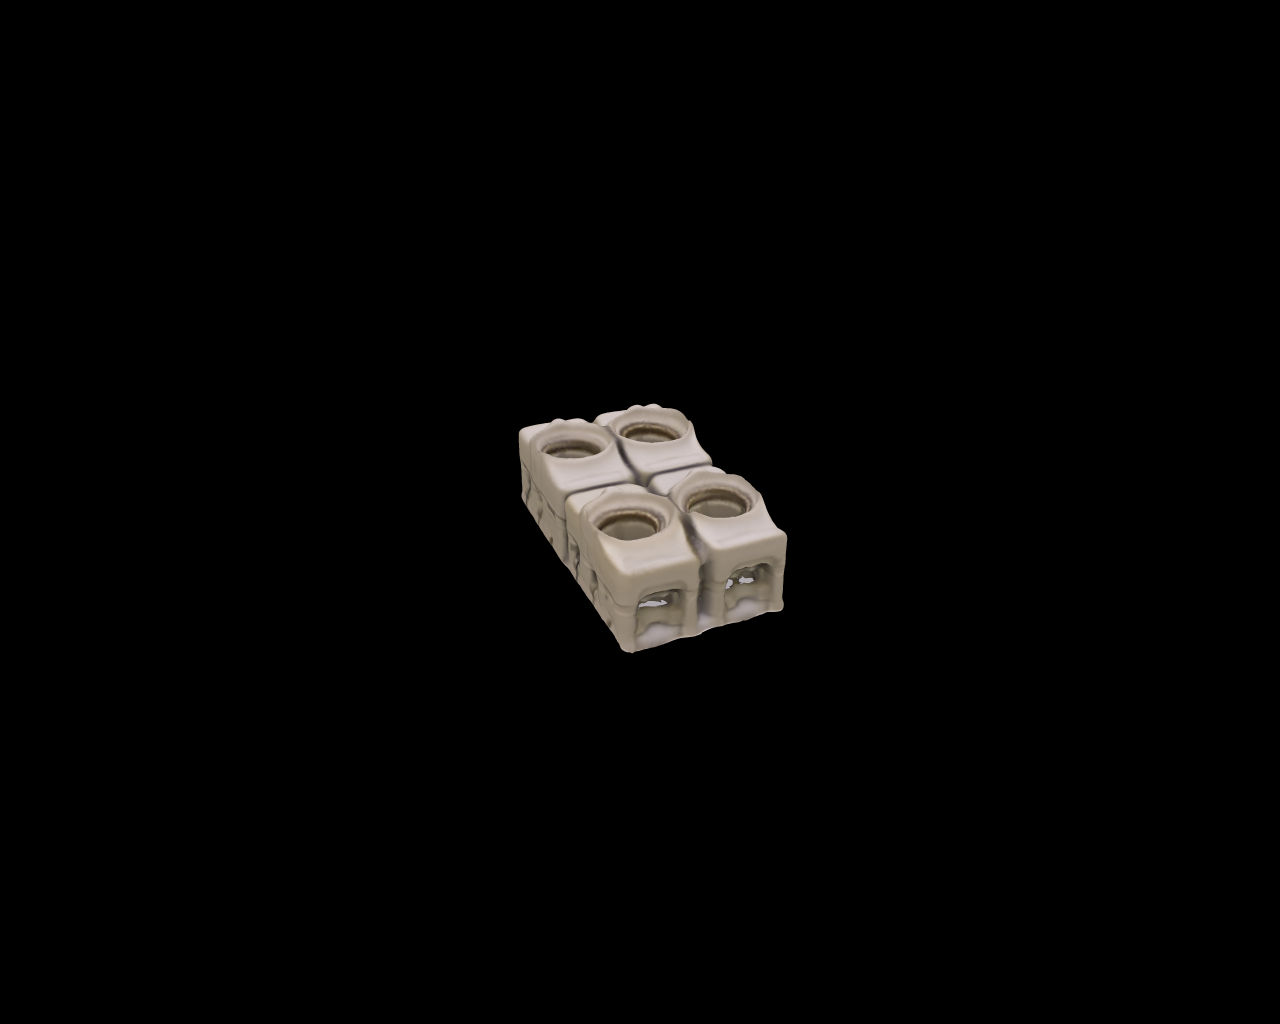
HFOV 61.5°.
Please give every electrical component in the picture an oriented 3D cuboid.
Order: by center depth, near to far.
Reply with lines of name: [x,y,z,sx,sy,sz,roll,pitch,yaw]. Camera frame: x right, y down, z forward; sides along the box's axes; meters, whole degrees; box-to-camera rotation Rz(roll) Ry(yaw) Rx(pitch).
electrical component: [0.001,-0.003,0.650,0.105,0.060,0.186,-12,33,-19]
